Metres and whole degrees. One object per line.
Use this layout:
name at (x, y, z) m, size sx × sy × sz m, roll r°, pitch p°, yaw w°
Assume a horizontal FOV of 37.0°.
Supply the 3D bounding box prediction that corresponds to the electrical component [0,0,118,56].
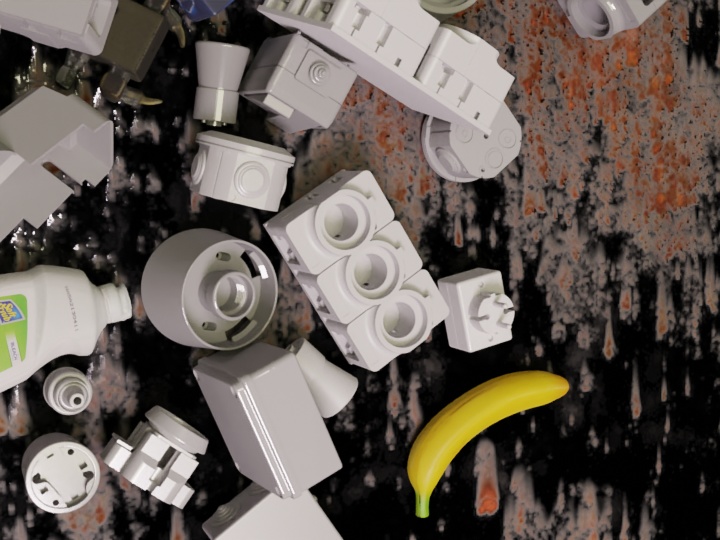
electrical component at (-0.215, -0.244, 0.787) m, size 0.089 × 0.061 × 0.150 m, roll 16°, pitch 85°, yaw 1°

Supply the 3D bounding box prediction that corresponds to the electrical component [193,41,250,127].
electrical component at (-0.114, -0.149, 0.868) m, size 0.044 × 0.044 × 0.065 m, roll 4°, pitch 97°, yaw -25°

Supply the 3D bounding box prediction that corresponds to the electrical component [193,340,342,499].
electrical component at (-0.076, 0.117, 0.870) m, size 0.056 × 0.109 × 0.108 m, roll -28°, pitch 105°, yaw -23°

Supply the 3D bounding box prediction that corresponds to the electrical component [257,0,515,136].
electrical component at (0.026, -0.184, 0.862) m, size 0.186 × 0.105 × 0.060 m, roll 25°, pitch 93°, yaw -41°

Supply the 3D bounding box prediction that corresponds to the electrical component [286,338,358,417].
electrical component at (-0.039, 0.089, 0.922) m, size 0.065 × 0.044 × 0.044 m, roll 44°, pitch 76°, yaw -16°

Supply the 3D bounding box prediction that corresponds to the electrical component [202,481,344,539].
electrical component at (-0.074, 0.226, 0.913) m, size 0.100 × 0.048 × 0.099 m, roll -38°, pitch 108°, yaw -17°

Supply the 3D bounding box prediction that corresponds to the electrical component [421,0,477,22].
electrical component at (0.063, -0.268, 0.927) m, size 0.108 × 0.060 × 0.108 m, roll -2°, pitch 95°, yaw -24°

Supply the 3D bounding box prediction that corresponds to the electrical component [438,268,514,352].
electrical component at (0.113, 0.037, 0.967) m, size 0.047 × 0.077 × 0.065 m, roll -15°, pitch 101°, yaw -23°

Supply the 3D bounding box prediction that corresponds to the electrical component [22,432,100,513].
electrical component at (-0.234, 0.155, 0.834) m, size 0.055 × 0.047 × 0.055 m, roll -2°, pitch 95°, yaw -25°

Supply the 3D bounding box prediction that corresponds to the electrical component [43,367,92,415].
electrical component at (-0.223, 0.095, 0.826) m, size 0.035 × 0.061 × 0.035 m, roll -2°, pitch 95°, yaw -24°

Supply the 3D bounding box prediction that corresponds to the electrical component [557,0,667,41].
electrical component at (0.204, -0.289, 0.974) m, size 0.062 × 0.089 × 0.150 m, roll -43°, pitch 110°, yaw -16°

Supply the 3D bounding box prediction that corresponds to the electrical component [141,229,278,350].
electrical component at (-0.120, 0.017, 0.879) m, size 0.099 × 0.064 × 0.099 m, roll -6°, pitch 101°, yaw -38°

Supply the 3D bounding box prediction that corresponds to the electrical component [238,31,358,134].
electrical component at (-0.051, -0.148, 0.866) m, size 0.062 × 0.096 × 0.061 m, roll 30°, pitch 85°, yaw -24°

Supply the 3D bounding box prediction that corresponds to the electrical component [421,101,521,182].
electrical component at (0.100, -0.119, 0.962) m, size 0.080 × 0.051 × 0.080 m, roll -2°, pitch 95°, yaw -25°

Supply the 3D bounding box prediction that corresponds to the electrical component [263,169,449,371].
electrical component at (0.000, 0.000, 0.921) m, size 0.089 × 0.062 × 0.150 m, roll -36°, pitch 108°, yaw -18°

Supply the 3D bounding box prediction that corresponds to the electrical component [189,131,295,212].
electrical component at (-0.096, -0.080, 0.861) m, size 0.080 × 0.080 × 0.051 m, roll 12°, pitch 95°, yaw -25°

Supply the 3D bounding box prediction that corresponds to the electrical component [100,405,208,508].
electrical component at (-0.159, 0.146, 0.863) m, size 0.078 × 0.058 × 0.057 m, roll 38°, pitch 82°, yaw -22°
